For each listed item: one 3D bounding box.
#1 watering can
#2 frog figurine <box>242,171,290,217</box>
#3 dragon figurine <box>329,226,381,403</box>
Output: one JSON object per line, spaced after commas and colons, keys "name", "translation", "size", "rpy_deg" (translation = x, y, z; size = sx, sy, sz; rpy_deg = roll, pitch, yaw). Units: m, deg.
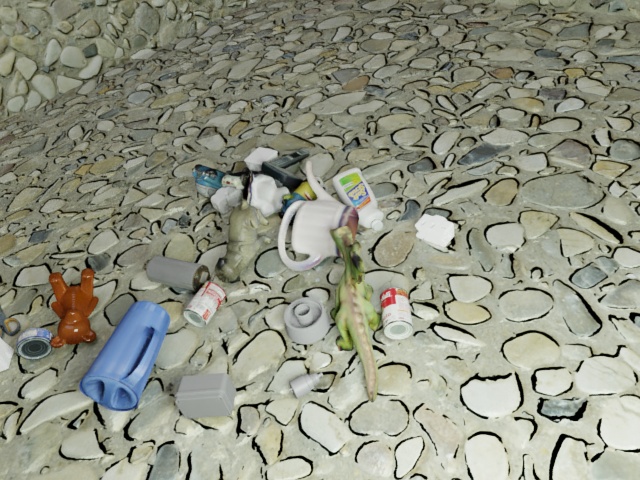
{"name": "watering can", "translation": [0.004, -0.073, 1.442], "size": [0.224, 0.102, 0.354], "rpy_deg": [6, 66, 20]}
{"name": "frog figurine", "translation": [-0.159, -0.137, 1.622], "size": [0.159, 0.120, 0.140], "rpy_deg": [12, 53, -22]}
{"name": "dragon figurine", "translation": [0.077, 0.120, 1.143], "size": [0.122, 0.237, 0.420], "rpy_deg": [-11, 38, -3]}
